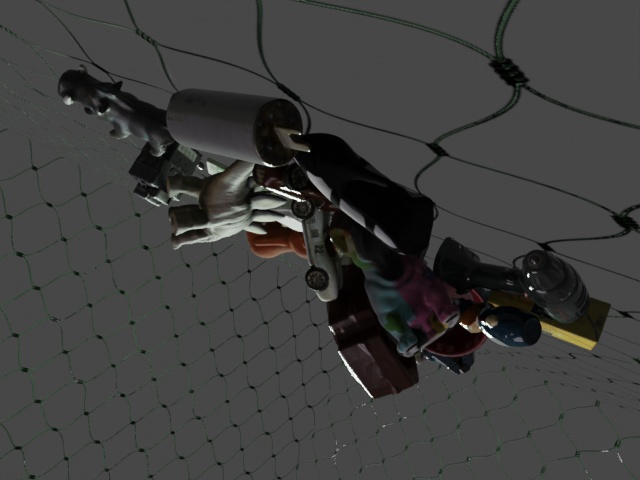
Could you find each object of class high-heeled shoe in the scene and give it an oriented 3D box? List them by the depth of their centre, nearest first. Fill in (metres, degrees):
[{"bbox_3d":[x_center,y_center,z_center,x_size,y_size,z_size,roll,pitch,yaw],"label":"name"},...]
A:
[{"bbox_3d":[0.057,-0.054,0.699,0.145,0.086,0.248,24,169,31],"label":"high-heeled shoe"}]

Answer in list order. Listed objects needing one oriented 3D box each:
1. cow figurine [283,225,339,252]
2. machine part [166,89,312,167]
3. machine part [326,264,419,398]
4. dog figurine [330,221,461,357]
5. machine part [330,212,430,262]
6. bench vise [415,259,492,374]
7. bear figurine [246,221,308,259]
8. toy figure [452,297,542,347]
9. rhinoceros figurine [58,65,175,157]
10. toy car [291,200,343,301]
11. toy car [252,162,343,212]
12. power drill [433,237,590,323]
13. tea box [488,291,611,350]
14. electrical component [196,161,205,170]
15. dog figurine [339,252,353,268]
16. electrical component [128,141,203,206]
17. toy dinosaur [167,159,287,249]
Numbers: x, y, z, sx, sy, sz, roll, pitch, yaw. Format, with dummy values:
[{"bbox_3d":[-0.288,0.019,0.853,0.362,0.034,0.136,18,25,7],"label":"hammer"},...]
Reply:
[{"bbox_3d":[-0.029,-0.013,1.263,0.168,0.068,0.098,15,161,46],"label":"cow figurine"},{"bbox_3d":[-0.105,-0.136,0.635,0.244,0.079,0.079,20,171,39],"label":"machine part"},{"bbox_3d":[0.090,0.155,0.940,0.201,0.087,0.201,58,-162,-29],"label":"machine part"},{"bbox_3d":[0.108,0.055,0.808,0.219,0.108,0.191,57,-178,20],"label":"dog figurine"},{"bbox_3d":[0.100,0.000,0.945,0.179,0.056,0.179,19,168,4],"label":"machine part"},{"bbox_3d":[0.236,0.130,1.046,0.240,0.223,0.129,50,-149,4],"label":"bench vise"},{"bbox_3d":[-0.065,-0.020,1.163,0.196,0.132,0.120,-8,175,39],"label":"bear figurine"},{"bbox_3d":[0.253,0.119,0.802,0.064,0.058,0.155,47,162,-23],"label":"toy figure"},{"bbox_3d":[-0.313,-0.201,0.843,0.190,0.073,0.112,26,173,-9],"label":"rhinoceros figurine"},{"bbox_3d":[-0.002,-0.003,0.857,0.056,0.201,0.073,-8,-169,12],"label":"toy car"},{"bbox_3d":[-0.001,-0.069,0.746,0.202,0.053,0.089,14,178,-42],"label":"toy car"},{"bbox_3d":[0.268,0.048,0.764,0.207,0.086,0.232,5,163,46],"label":"power drill"},{"bbox_3d":[0.368,0.111,0.873,0.170,0.068,0.098,19,170,28],"label":"tea box"},{"bbox_3d":[-0.281,-0.174,1.106,0.063,0.021,0.094,20,170,26],"label":"electrical component"},{"bbox_3d":[0.077,0.070,1.129,0.121,0.172,0.190,33,169,24],"label":"dog figurine"},{"bbox_3d":[-0.293,-0.132,1.011,0.058,0.134,0.114,25,172,18],"label":"electrical component"},{"bbox_3d":[-0.162,-0.067,0.931,0.198,0.105,0.471,-8,172,-19],"label":"toy dinosaur"}]
